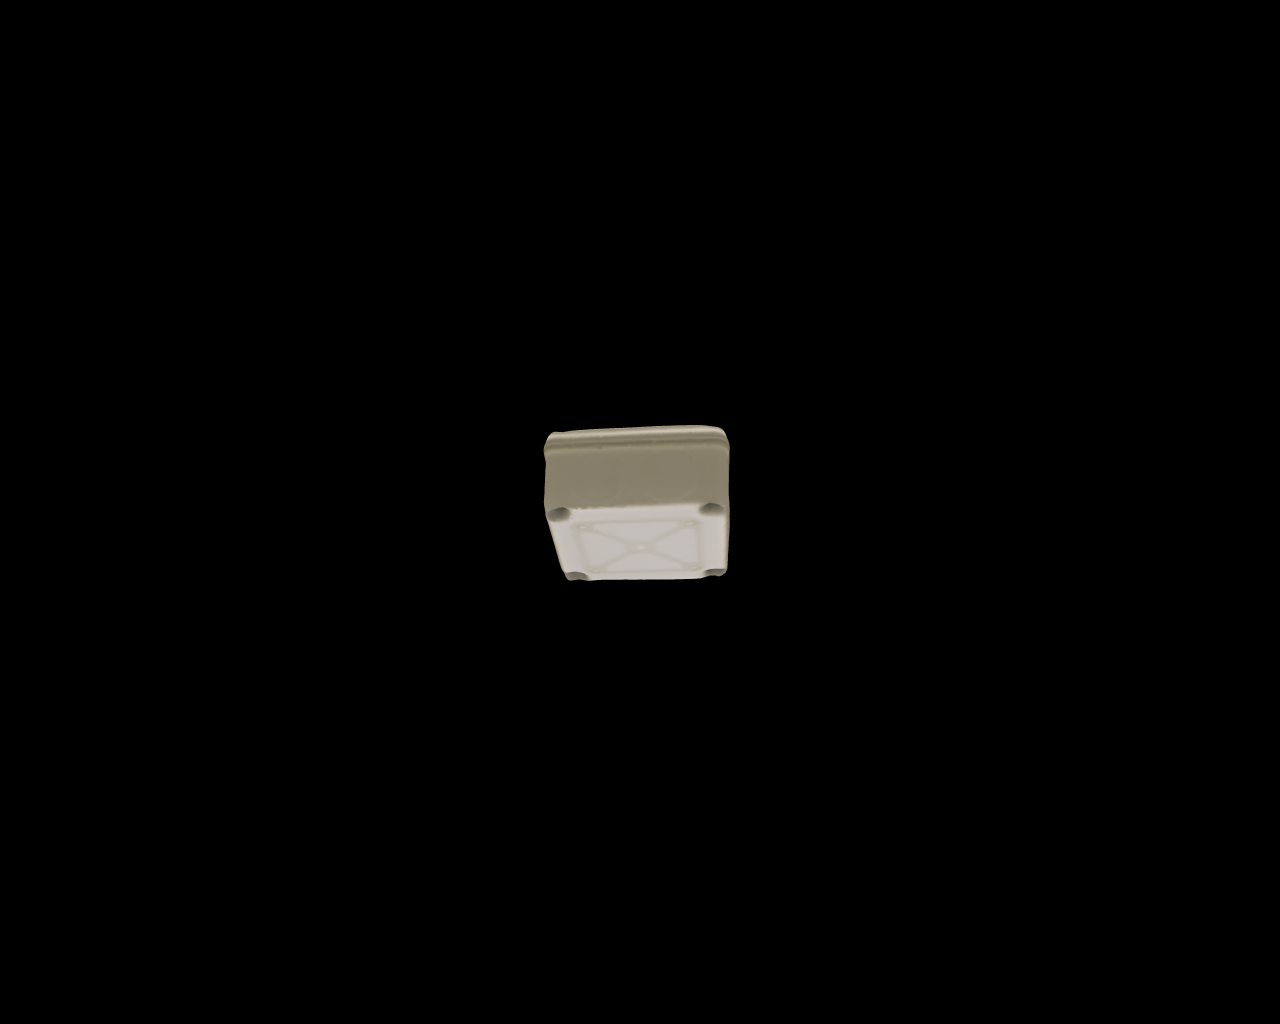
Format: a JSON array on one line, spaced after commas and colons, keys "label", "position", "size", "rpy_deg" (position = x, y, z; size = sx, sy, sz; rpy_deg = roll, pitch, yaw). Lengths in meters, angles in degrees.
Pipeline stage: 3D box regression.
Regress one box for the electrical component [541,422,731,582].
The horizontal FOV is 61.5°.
[{"label": "electrical component", "position": [0.001, -0.003, 0.650], "size": [0.109, 0.056, 0.108], "rpy_deg": [-2, -27, 3]}]
